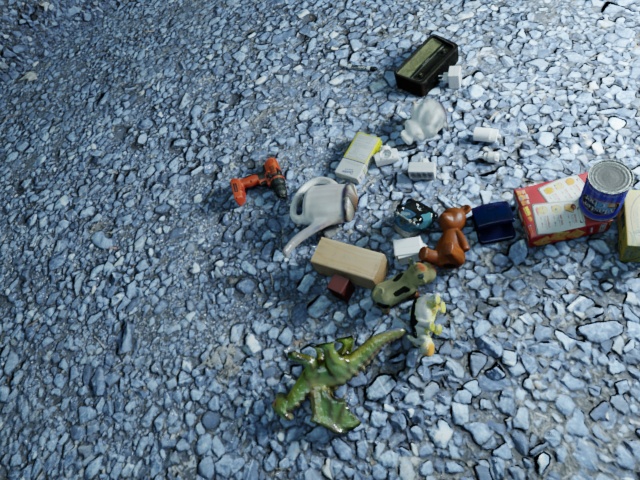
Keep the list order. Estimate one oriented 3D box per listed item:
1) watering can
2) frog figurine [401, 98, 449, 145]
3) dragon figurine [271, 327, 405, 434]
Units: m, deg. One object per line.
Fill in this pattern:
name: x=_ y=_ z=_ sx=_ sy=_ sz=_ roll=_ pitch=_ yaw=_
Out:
watering can: x=0.005 y=-0.082 z=1.637 sx=0.224 sy=0.101 sz=0.356 roll=-3 pitch=46 yaw=18
frog figurine: x=0.338 y=-0.395 z=1.714 sx=0.160 sy=0.121 sz=0.139 roll=-22 pitch=76 yaw=-7
dragon figurine: x=0.050 y=0.388 z=1.386 sx=0.409 sy=0.121 sz=0.246 roll=-14 pitch=75 yaw=13
